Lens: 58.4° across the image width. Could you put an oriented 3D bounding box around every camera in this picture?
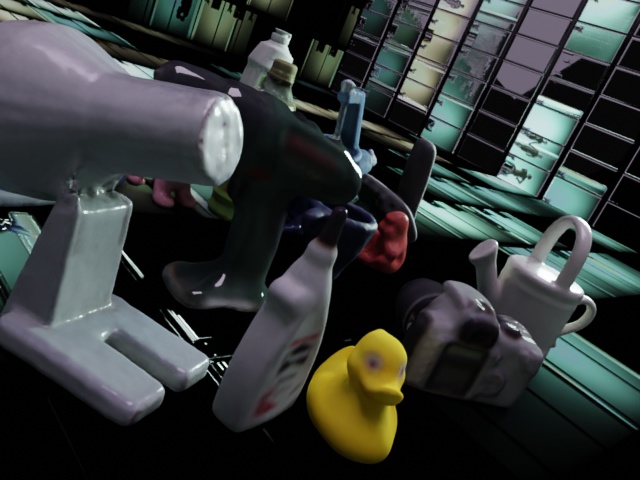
[{"bbox_3d":[0.147,0.093,0.616,0.143,0.101,0.136,17,19,-19],"label":"camera"}]

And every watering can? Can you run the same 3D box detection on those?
[{"bbox_3d":[0.270,0.056,0.719,0.173,0.194,0.100,14,20,-28],"label":"watering can"}]

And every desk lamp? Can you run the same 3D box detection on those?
[{"bbox_3d":[-0.149,-0.023,0.397,0.203,0.213,0.118,28,19,13],"label":"desk lamp"}]

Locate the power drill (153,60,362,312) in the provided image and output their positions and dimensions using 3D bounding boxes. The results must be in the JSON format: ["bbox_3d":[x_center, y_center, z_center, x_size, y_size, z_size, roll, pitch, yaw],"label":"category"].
[{"bbox_3d":[-0.072,-0.038,0.542,0.230,0.208,0.075,8,24,-39],"label":"power drill"}]

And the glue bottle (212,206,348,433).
[{"bbox_3d":[-0.019,0.053,0.408,0.037,0.173,0.078,32,20,24],"label":"glue bottle"}]

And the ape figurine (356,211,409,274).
[{"bbox_3d":[0.098,-0.001,0.831,0.076,0.092,0.077,18,19,-17],"label":"ape figurine"}]

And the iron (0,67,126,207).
[{"bbox_3d":[-0.294,-0.124,0.617,0.118,0.141,0.259,26,18,7],"label":"iron"}]

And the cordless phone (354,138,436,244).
[{"bbox_3d":[0.134,-0.098,0.999,0.094,0.185,0.147,10,22,-35],"label":"cordless phone"}]

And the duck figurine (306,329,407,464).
[{"bbox_3d":[0.037,0.110,0.456,0.078,0.086,0.104,18,19,-17],"label":"duck figurine"}]

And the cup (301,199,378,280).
[{"bbox_3d":[0.006,0.003,0.707,0.091,0.095,0.118,34,21,30],"label":"cup"}]

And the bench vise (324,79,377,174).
[{"bbox_3d":[0.039,-0.188,1.080,0.121,0.220,0.208,29,19,17],"label":"bench vise"}]

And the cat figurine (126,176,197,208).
[{"bbox_3d":[-0.182,-0.106,0.744,0.127,0.118,0.067,34,21,30],"label":"cat figurine"}]

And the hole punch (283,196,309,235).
[{"bbox_3d":[-0.039,-0.065,0.845,0.101,0.091,0.108,7,25,-42],"label":"hole punch"}]
